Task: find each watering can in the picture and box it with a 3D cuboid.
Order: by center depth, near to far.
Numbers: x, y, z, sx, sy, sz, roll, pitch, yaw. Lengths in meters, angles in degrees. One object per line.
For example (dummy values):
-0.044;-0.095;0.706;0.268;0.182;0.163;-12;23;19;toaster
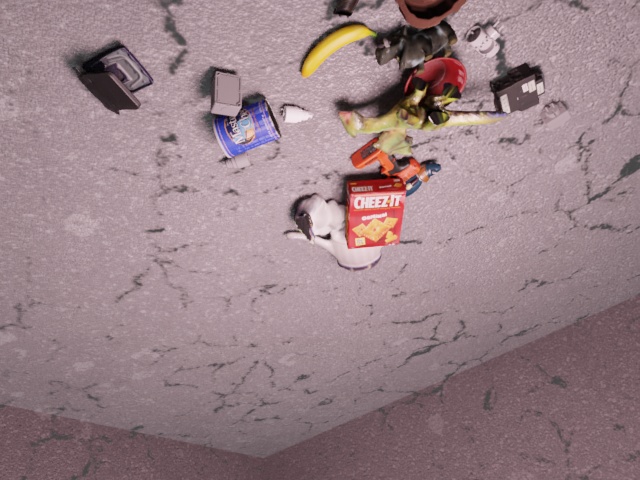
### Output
0.077;0.011;1.694;0.347;0.106;0.219;-9;137;5;watering can

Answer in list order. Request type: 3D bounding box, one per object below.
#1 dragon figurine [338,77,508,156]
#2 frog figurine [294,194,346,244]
0.247;-0.289;1.317;0.410;0.124;0.239;7;159;-20;dragon figurine
0.005;-0.079;1.571;0.161;0.123;0.135;-34;120;-31;frog figurine
